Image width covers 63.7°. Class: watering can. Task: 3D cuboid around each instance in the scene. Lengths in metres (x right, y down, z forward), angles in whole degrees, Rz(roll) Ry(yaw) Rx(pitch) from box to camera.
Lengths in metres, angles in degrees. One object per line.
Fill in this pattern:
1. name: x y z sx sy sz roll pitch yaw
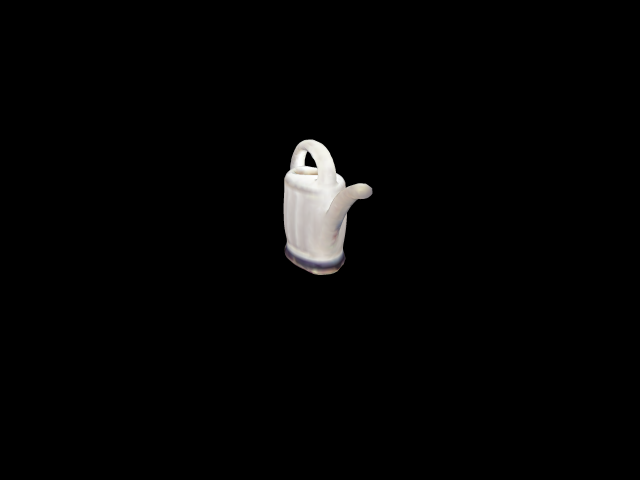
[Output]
1. watering can: 0.003 -0.043 0.850 0.104 0.221 0.352 -6 21 -16
